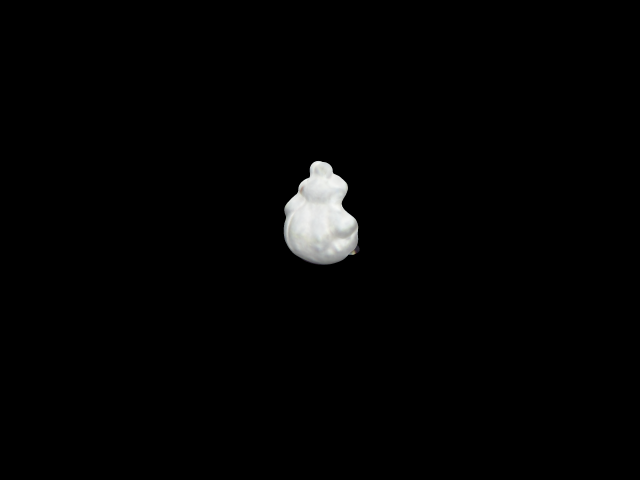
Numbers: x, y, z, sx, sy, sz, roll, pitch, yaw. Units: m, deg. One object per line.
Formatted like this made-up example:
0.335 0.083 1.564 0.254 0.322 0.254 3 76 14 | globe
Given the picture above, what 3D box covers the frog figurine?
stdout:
0.003 -0.043 0.850 0.124 0.155 0.139 -30 48 -32 | frog figurine
